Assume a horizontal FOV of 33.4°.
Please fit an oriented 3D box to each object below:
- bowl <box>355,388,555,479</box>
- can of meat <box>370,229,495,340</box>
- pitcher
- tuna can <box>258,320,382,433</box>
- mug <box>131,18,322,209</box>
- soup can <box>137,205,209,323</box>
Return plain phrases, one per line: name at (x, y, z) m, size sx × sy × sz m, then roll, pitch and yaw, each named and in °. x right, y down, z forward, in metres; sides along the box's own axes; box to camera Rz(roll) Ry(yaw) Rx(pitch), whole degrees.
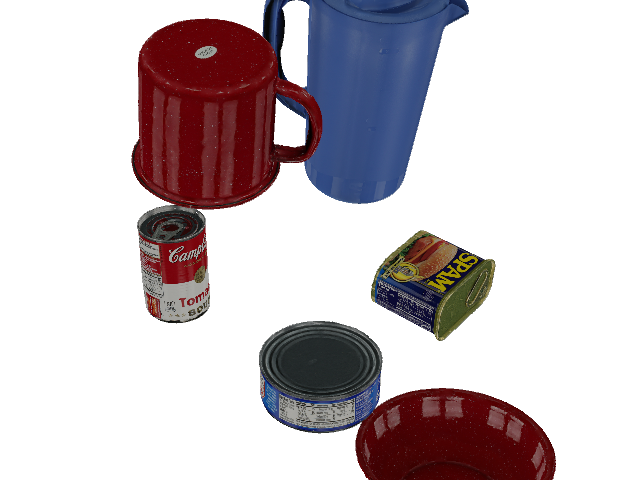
bowl at (0.108, 0.190, 0.877) m, size 0.162 × 0.055 × 0.162 m, roll 1°, pitch 29°, yaw -1°
can of meat at (0.112, 0.042, 1.069) m, size 0.084 × 0.057 × 0.101 m, roll 27°, pitch 44°, yaw 29°
pitcher at (0.035, -0.157, 1.050) m, size 0.144 × 0.243 × 0.149 m, roll -31°, pitch 57°, yaw -32°
tuna can at (0.000, 0.095, 0.745) m, size 0.086 × 0.034 × 0.086 m, roll 0°, pitch 32°, yaw 0°
mug at (-0.056, -0.077, 0.641) m, size 0.117 × 0.081 × 0.093 m, roll 12°, pitch 43°, yaw 5°
soup can at (-0.148, 0.025, 1.085) m, size 0.068 × 0.102 × 0.068 m, roll 0°, pitch 32°, yaw 0°
